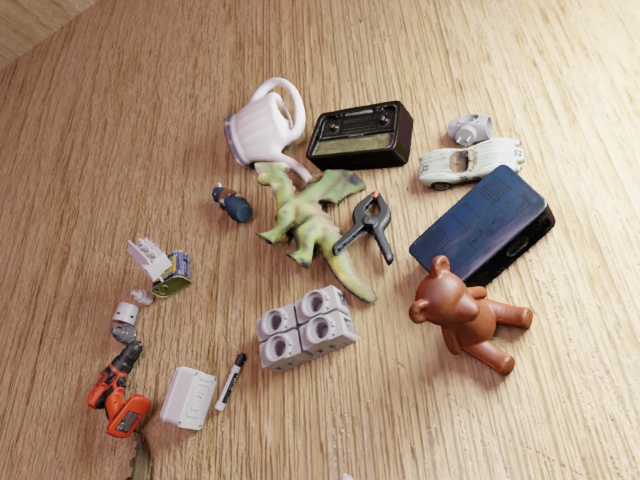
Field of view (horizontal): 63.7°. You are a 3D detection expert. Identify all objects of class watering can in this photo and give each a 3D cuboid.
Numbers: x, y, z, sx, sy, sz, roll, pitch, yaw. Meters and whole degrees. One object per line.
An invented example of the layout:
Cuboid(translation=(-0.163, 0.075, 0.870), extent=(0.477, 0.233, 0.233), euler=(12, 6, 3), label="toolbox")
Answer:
Cuboid(translation=(-0.129, -0.251, 1.293), extent=(0.222, 0.103, 0.354), euler=(-23, 63, 23), label="watering can")

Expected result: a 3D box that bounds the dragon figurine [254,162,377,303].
Cuboid(translation=(0.003, -0.055, 1.100), extent=(0.414, 0.120, 0.245), euler=(29, 77, 25), label="dragon figurine")
